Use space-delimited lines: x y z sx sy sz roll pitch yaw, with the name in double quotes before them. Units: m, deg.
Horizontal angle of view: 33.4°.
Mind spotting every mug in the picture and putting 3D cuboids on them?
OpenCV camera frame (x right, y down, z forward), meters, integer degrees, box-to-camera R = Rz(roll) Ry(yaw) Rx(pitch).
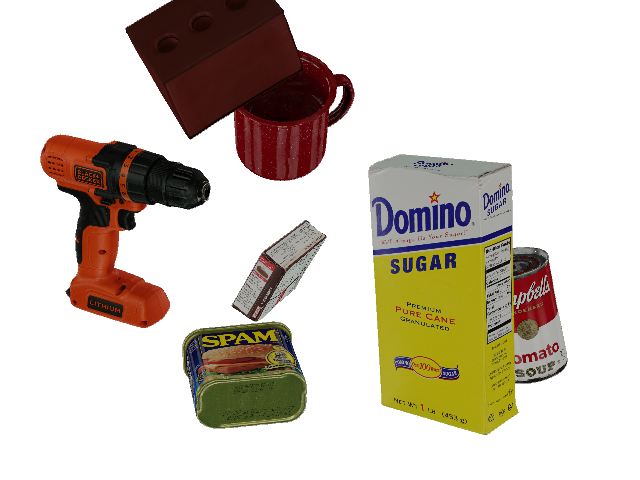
"mug" -0.024 -0.111 0.936 0.117 0.093 0.081 -24 -32 -19

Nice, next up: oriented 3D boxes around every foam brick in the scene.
"foam brick" -0.059 -0.106 0.594 0.078 0.053 0.051 -33 -31 -5

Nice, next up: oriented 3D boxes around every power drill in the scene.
"power drill" -0.193 -0.008 1.076 0.185 0.188 0.057 15 30 22

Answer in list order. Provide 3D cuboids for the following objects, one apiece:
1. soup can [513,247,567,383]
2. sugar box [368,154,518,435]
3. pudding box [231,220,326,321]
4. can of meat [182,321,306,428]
"soup can" 0.175 0.066 0.937 0.068 0.102 0.068 -13 17 4
"sugar box" 0.082 0.034 0.718 0.094 0.176 0.048 9 22 42
"pudding box" -0.047 0.035 1.254 0.039 0.090 0.113 35 32 8
"can of meat" -0.067 0.120 0.946 0.102 0.057 0.084 -4 27 -12
